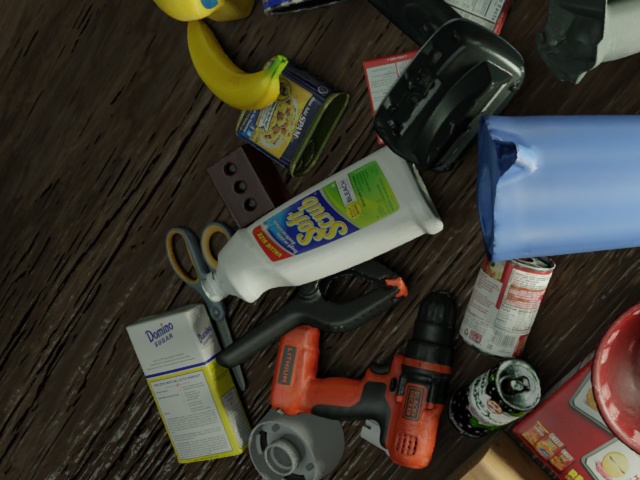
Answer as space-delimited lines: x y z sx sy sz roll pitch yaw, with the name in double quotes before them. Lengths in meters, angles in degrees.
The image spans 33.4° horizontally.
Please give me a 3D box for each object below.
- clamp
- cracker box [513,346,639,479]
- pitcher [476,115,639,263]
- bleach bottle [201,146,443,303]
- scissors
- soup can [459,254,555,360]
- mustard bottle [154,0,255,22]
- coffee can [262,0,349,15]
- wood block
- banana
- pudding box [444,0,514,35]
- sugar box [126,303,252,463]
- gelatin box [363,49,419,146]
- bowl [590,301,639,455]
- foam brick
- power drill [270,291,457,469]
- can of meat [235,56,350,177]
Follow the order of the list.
"clamp" -0.014 0.063 1.125 0.210 0.036 0.164 3 69 22
"cracker box" 0.321 0.168 1.029 0.164 0.072 0.214 46 112 7
"pitcher" 0.262 -0.049 0.961 0.243 0.149 0.145 -3 115 3
"bleach bottle" -0.007 0.001 1.093 0.251 0.068 0.102 -29 61 12
"scissors" -0.105 0.066 1.212 0.096 0.016 0.202 -33 88 25
"soup can" 0.185 0.060 1.063 0.068 0.068 0.102 22 109 17
"mustard bottle" -0.128 -0.266 1.055 0.058 0.191 0.096 -4 99 23
"coffee can" -0.019 -0.302 1.052 0.103 0.102 0.140 -8 98 23
"wood block" 0.221 0.308 1.089 0.206 0.090 0.091 45 114 8
"banana" -0.090 -0.176 1.101 0.198 0.037 0.070 33 105 48
"pudding box" 0.130 -0.238 1.041 0.113 0.039 0.090 27 110 13
"sugar box" -0.148 0.166 1.228 0.093 0.048 0.176 -15 96 29
"gelatin box" 0.089 -0.145 1.081 0.073 0.030 0.089 -9 98 22
"bowl" 0.326 0.119 0.948 0.162 0.055 0.162 4 101 20
"foam brick" -0.076 -0.060 1.154 0.053 0.051 0.078 -31 88 24
"power drill" 0.047 0.133 1.128 0.188 0.057 0.184 9 84 26
"can of meat" -0.031 -0.131 1.119 0.084 0.057 0.102 34 111 15
